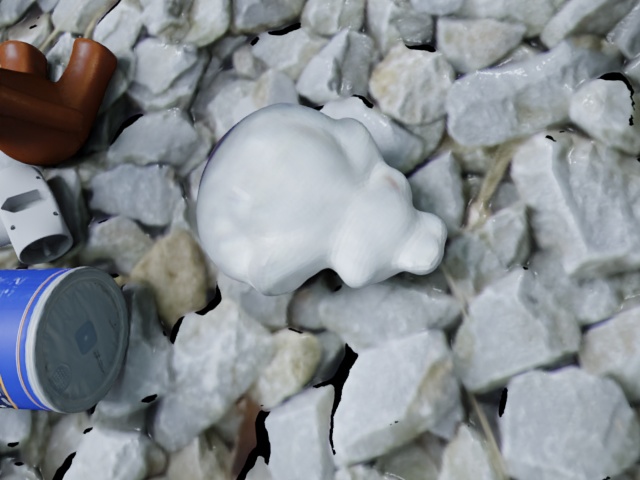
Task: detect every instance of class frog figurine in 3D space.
[{"bbox_3d":[0.001,-0.018,0.349,0.161,0.120,0.139,28,65,29],"label":"frog figurine"}]
